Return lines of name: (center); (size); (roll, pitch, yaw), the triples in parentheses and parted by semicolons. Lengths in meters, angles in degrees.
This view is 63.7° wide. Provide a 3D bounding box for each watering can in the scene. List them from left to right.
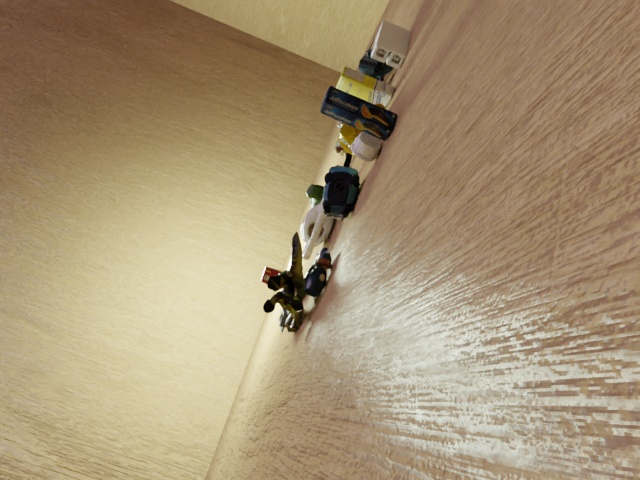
watering can: (0.006, -0.093, 1.849); (0.104, 0.349, 0.224); (21, -4, -5)

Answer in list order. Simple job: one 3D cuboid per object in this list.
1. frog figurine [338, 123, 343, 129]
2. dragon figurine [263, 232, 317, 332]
frog figurine: (0.148, -0.473, 1.939); (0.123, 0.159, 0.137); (35, 4, 8)
dragon figurine: (-0.062, 0.120, 1.584); (0.122, 0.402, 0.247); (21, 26, 12)
